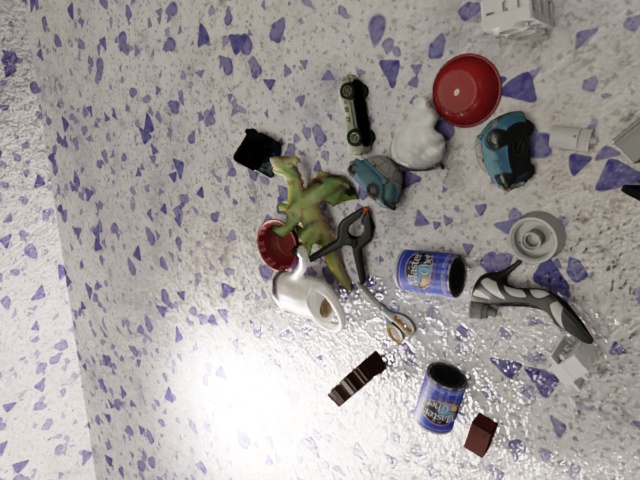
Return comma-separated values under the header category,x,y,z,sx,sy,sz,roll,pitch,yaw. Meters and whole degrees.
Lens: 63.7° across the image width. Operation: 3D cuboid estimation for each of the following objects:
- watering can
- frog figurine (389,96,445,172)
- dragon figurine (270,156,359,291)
category,x,y,z,sx,sy,sz,roll,pitch,yaw
watering can,-0.045,0.131,1.437,0.225,0.106,0.341,8,136,41
frog figurine,0.224,-0.240,1.172,0.139,0.123,0.156,37,136,48
dragon figurine,0.004,-0.071,1.409,0.411,0.124,0.239,43,120,3
